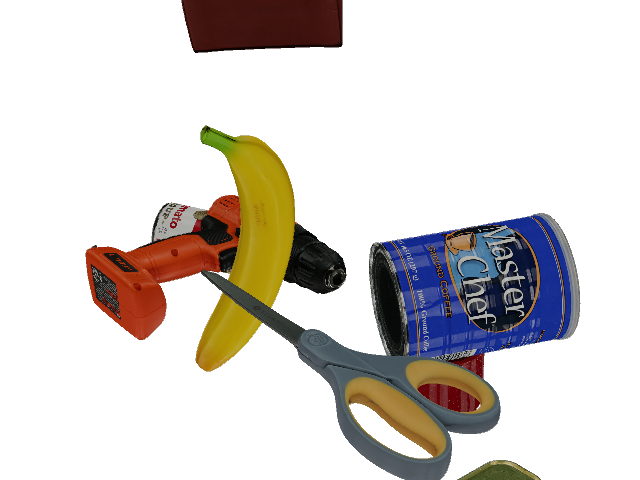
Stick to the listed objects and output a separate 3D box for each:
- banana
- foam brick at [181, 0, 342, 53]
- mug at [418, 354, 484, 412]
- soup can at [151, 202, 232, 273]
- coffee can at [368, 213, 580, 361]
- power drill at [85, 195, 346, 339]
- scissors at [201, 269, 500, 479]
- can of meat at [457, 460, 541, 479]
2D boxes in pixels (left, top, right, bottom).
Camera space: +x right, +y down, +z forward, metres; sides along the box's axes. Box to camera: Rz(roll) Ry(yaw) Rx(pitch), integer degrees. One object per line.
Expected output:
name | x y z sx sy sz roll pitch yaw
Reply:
banana | -0.052 0.005 0.742 0.069 0.198 0.037 -4 31 -14
foam brick | -0.028 -0.131 0.532 0.078 0.053 0.051 -2 -28 5
mug | 0.132 0.123 1.095 0.093 0.081 0.117 19 39 31
soup can | -0.137 -0.003 1.249 0.102 0.068 0.068 13 4 18
coffee can | 0.119 0.040 0.844 0.140 0.103 0.103 -10 1 -9
power drill | -0.094 0.024 0.932 0.187 0.057 0.185 -19 28 -32
scissors | 0.018 0.059 0.583 0.096 0.016 0.202 -10 34 -28
can of meat | 0.136 0.245 0.887 0.101 0.084 0.058 -20 28 -34
